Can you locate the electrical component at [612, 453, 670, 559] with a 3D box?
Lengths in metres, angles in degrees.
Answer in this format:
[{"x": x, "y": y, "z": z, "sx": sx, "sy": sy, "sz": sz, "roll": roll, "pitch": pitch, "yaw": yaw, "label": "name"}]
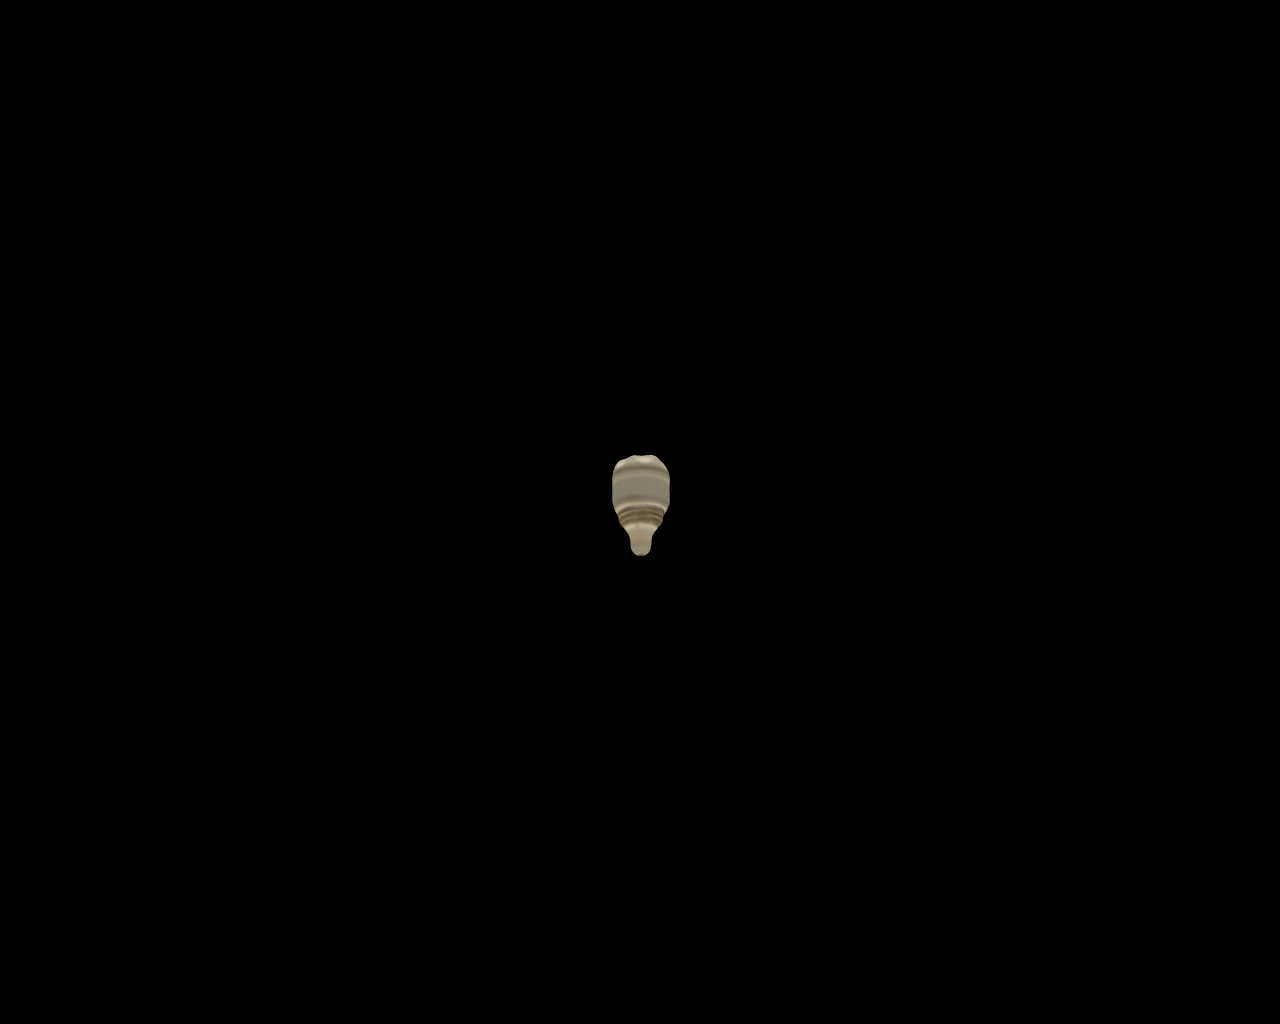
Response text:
[{"x": 0.001, "y": -0.003, "z": 0.650, "sx": 0.035, "sy": 0.061, "sz": 0.035, "roll": 0, "pitch": -19, "yaw": 0, "label": "electrical component"}]
